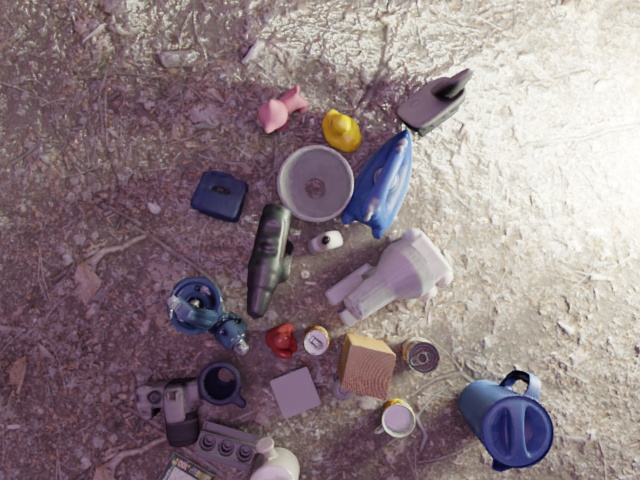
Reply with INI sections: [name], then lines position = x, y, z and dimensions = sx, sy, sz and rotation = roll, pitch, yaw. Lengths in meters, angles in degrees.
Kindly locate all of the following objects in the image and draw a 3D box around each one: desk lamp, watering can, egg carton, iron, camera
[desk lamp]
position = 0.120, 0.099, 1.179
dimensions = 0.203, 0.213, 0.118
rotation = -35, 87, -2
[watering can]
position = -0.099, 0.495, 1.167
dimensions = 0.101, 0.194, 0.173
rotation = -32, 87, -2
[egg carton]
position = 0.217, 0.053, 1.254
dimensions = 0.107, 0.069, 0.150
rotation = -40, 88, -2
[iron]
position = 0.142, -0.138, 1.228
dimensions = 0.118, 0.141, 0.258
rotation = 25, 87, 1
[camera]
position = -0.315, 0.370, 1.219
dimensions = 0.143, 0.101, 0.137
rotation = -6, 87, 0

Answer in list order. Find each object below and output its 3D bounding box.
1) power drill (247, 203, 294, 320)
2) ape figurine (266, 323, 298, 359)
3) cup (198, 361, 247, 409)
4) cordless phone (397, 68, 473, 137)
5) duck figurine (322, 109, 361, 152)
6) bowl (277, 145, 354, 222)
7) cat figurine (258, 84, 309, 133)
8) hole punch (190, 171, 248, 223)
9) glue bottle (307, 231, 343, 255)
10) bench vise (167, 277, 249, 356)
[power drill]
position = -0.102, 0.044, 1.184
dimensions = 0.075, 0.208, 0.230
rotation = 9, 87, 1
[ape figurine]
position = -0.081, 0.217, 1.233
dimensions = 0.076, 0.092, 0.078
rotation = 21, 87, 1
[cup]
position = -0.197, 0.308, 1.226
dimensions = 0.118, 0.095, 0.092
rotation = 42, 88, 2
[cordless phone]
position = 0.247, -0.302, 1.215
dimensions = 0.147, 0.185, 0.094
rotation = -41, 87, -2
[duck figurine]
position = 0.049, -0.245, 1.261
dimensions = 0.077, 0.086, 0.104
rotation = -40, 88, -2
[bowl]
position = -0.010, -0.120, 1.259
dimensions = 0.167, 0.074, 0.167
rotation = 0, 87, 0
[cat figurine]
position = -0.086, -0.287, 1.246
dimensions = 0.067, 0.117, 0.128
rotation = 44, 88, 2
[hole punch]
position = -0.219, -0.098, 1.249
dimensions = 0.108, 0.091, 0.101
rotation = 15, 87, 1
[glue bottle]
position = 0.011, 0.004, 1.204
dimensions = 0.078, 0.173, 0.037
rotation = -21, 87, -1
[bench vise]
position = -0.227, 0.151, 1.172
dimensions = 0.207, 0.219, 0.121
rotation = 24, 87, 1
